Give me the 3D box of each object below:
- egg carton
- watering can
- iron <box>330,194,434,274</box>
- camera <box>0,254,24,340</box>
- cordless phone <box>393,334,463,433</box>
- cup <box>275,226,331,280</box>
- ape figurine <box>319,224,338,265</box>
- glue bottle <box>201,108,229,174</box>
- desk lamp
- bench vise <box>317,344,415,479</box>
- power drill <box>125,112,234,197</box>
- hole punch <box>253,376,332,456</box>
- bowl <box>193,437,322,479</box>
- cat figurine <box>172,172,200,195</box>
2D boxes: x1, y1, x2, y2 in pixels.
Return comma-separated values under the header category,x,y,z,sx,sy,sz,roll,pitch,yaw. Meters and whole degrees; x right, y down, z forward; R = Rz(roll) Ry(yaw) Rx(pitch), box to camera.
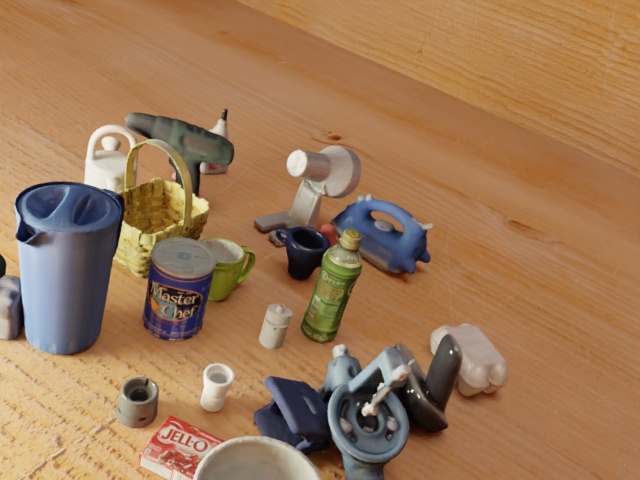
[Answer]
category,x,y,z,sx,sy,sz,roll,pitch,yaw
egg carton,0.277,0.220,1.069,0.107,0.069,0.150,-1,36,-29
watering can,-0.424,-0.148,1.159,0.101,0.194,0.172,-13,43,-41
iron,0.143,-0.033,1.330,0.257,0.141,0.119,33,34,22
camera,-0.512,0.066,0.864,0.143,0.101,0.136,11,32,-12
cordless phone,0.175,0.205,0.926,0.094,0.185,0.147,4,34,-23
cup,-0.046,0.028,1.177,0.117,0.095,0.092,23,31,8
ape figurine,0.011,0.004,1.249,0.078,0.092,0.076,5,33,-21
glue bottle,-0.253,-0.247,1.429,0.078,0.173,0.037,-14,43,-42
desk lamp,-0.022,-0.110,1.295,0.204,0.213,0.117,-16,45,-43
bench vise,0.054,0.215,0.812,0.122,0.220,0.206,-7,39,-35
power drill,-0.306,-0.162,1.230,0.230,0.208,0.075,3,34,-24
hole punch,-0.032,0.251,0.835,0.101,0.091,0.108,-5,38,-34
bowl,-0.078,0.330,0.700,0.167,0.075,0.167,14,31,-8
cat figurine,-0.311,-0.185,1.354,0.067,0.118,0.127,4,34,-23
